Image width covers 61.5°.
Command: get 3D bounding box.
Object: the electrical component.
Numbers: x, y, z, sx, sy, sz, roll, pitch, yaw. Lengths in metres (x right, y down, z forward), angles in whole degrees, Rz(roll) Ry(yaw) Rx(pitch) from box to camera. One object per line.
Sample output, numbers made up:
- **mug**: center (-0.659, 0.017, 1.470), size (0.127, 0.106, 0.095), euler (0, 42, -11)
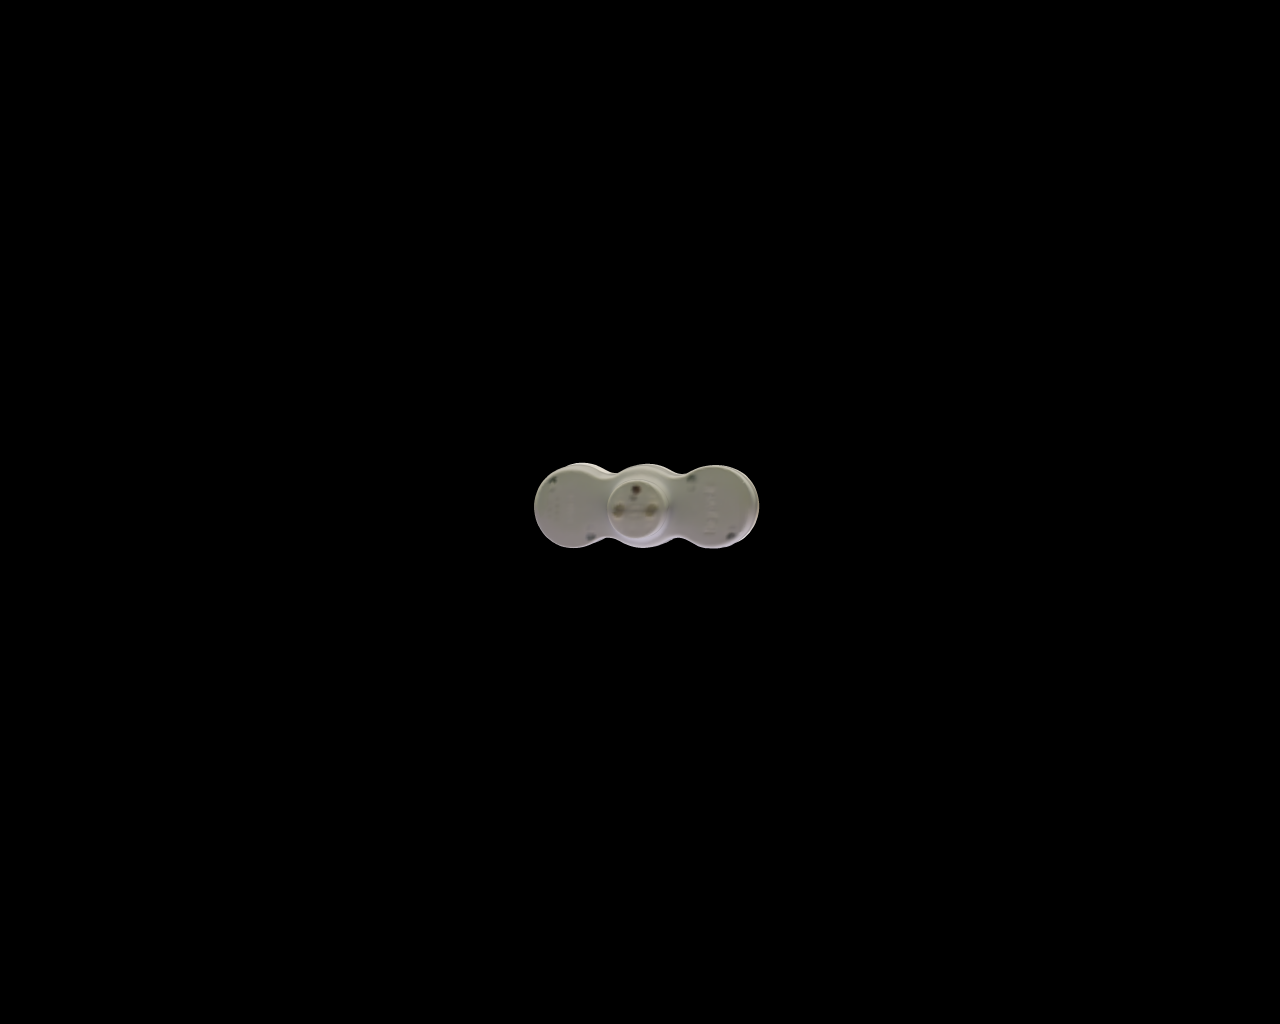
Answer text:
- **electrical component**: center (0.001, -0.003, 0.650), size (0.138, 0.052, 0.074), euler (1, 4, 11)
